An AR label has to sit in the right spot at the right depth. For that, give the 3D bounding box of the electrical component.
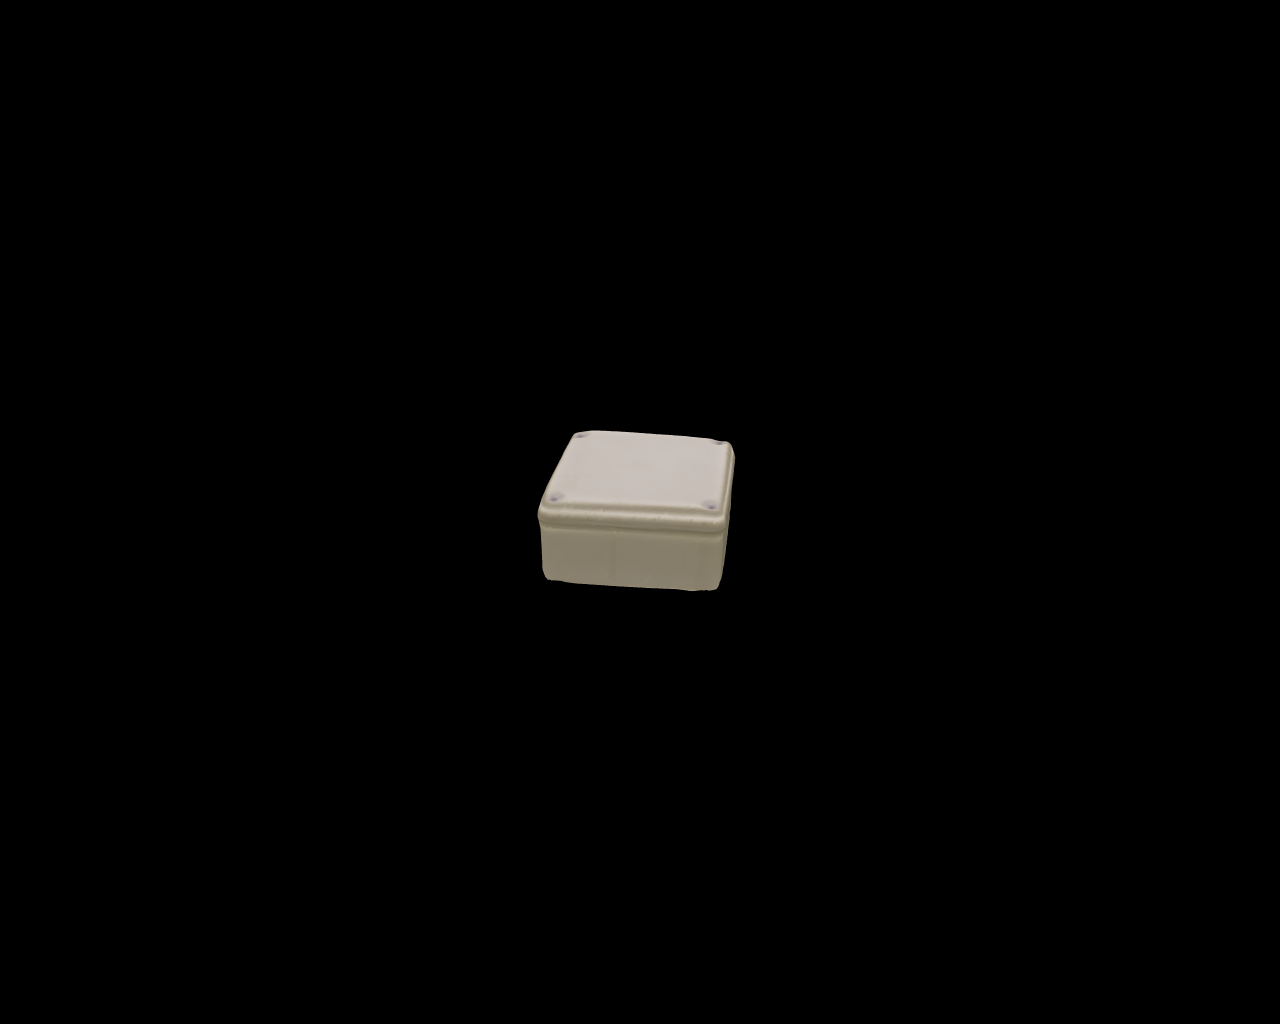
[{"bbox_3d":[0.001,-0.003,0.650,0.109,0.056,0.109,4,28,7],"label":"electrical component"}]
